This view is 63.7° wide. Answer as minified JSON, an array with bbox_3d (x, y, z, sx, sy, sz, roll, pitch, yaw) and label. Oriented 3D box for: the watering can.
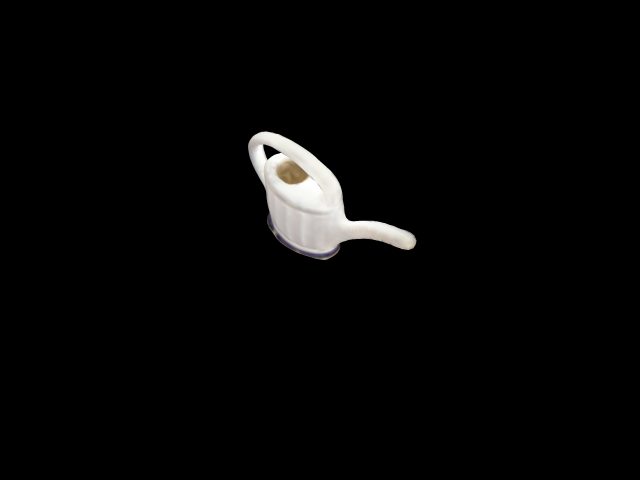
[{"bbox_3d":[0.003,-0.043,0.850,0.105,0.351,0.219,-39,-26,-23],"label":"watering can"}]
